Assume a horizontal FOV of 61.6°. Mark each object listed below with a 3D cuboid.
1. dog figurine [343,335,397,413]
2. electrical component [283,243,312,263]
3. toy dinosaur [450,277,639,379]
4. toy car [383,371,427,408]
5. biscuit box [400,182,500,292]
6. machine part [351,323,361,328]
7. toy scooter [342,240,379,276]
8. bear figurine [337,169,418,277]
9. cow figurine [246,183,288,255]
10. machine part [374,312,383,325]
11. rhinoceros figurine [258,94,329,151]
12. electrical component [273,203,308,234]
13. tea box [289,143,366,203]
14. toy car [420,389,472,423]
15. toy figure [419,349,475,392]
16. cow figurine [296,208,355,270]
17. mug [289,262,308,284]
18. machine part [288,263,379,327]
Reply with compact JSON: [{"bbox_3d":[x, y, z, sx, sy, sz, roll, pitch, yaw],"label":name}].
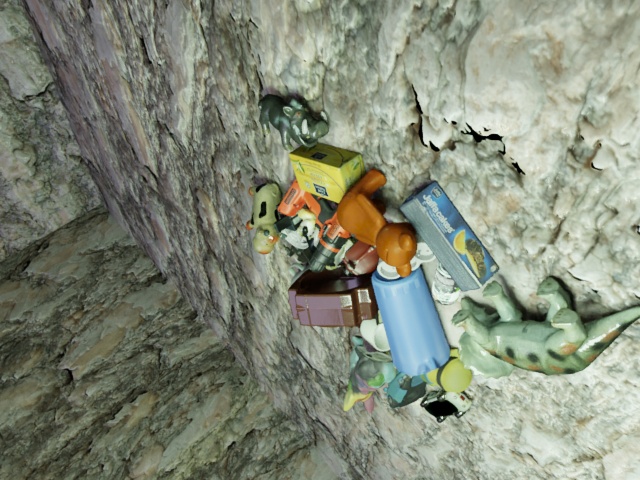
[{"bbox_3d":[0.126,0.376,1.423,0.192,0.108,0.219,-118,36,-69],"label":"dog figurine"},{"bbox_3d":[-0.061,0.033,1.536,0.102,0.045,0.078,-5,117,61],"label":"electrical component"},{"bbox_3d":[0.371,0.168,0.907,0.405,0.131,0.192,0,136,54],"label":"toy dinosaur"},{"bbox_3d":[0.222,0.368,1.425,0.161,0.109,0.103,96,150,-44],"label":"toy car"},{"bbox_3d":[0.233,-0.005,0.972,0.202,0.059,0.063,53,156,-2],"label":"biscuit box"},{"bbox_3d":[0.067,0.162,1.473,0.179,0.056,0.179,39,152,25],"label":"machine part"},{"bbox_3d":[0.095,0.036,1.173,0.075,0.135,0.184,48,156,6],"label":"toy scooter"},{"bbox_3d":[0.129,-0.031,1.031,0.196,0.132,0.120,33,148,35],"label":"bear figurine"},{"bbox_3d":[-0.140,-0.057,1.428,0.127,0.085,0.195,-14,68,57],"label":"cow figurine"},{"bbox_3d":[0.113,0.175,1.326,0.139,0.039,0.084,-1,125,21],"label":"machine part"},{"bbox_3d":[-0.055,-0.254,1.141,0.191,0.073,0.112,35,139,37],"label":"rhinoceros figurine"},{"bbox_3d":[-0.076,-0.060,1.358,0.048,0.119,0.074,17,139,50],"label":"electrical component"},{"bbox_3d":[0.018,-0.144,1.150,0.170,0.068,0.098,22,140,46],"label":"tea box"},{"bbox_3d":[0.319,0.418,1.375,0.073,0.056,0.201,42,155,8],"label":"toy car"},{"bbox_3d":[0.280,0.303,1.251,0.082,0.089,0.180,44,156,-24],"label":"toy figure"},{"bbox_3d":[-0.002,-0.004,1.313,0.167,0.098,0.068,40,-166,28],"label":"cow figurine"},{"bbox_3d":[-0.037,0.104,1.555,0.109,0.081,0.107,48,145,3],"label":"mug"},{"bbox_3d":[0.042,0.125,1.248,0.201,0.201,0.087,-3,106,21],"label":"machine part"}]
